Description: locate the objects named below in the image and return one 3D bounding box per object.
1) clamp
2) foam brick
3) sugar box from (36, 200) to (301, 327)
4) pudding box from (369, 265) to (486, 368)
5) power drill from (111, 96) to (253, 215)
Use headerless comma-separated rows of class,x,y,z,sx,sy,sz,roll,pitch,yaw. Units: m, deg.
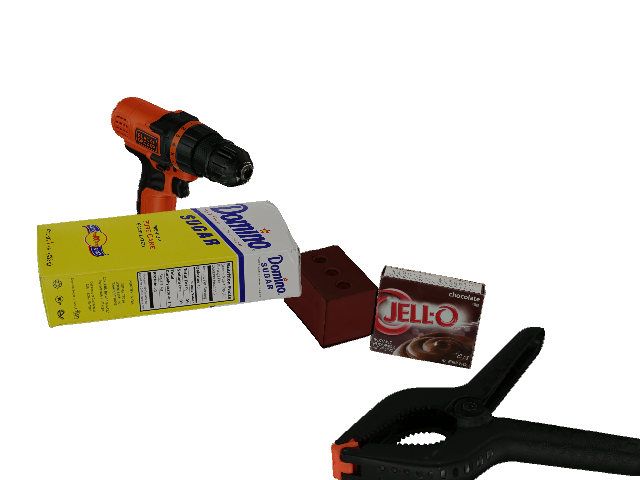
clamp,0.106,0.124,0.754,0.210,0.036,0.164,-9,29,-8
foam brick,0.008,0.048,0.931,0.052,0.051,0.078,-14,36,-25
sugar box,-0.109,0.013,0.757,0.176,0.048,0.093,-9,27,-12
pudding box,0.115,0.082,1.146,0.113,0.090,0.039,9,23,5
power drill,-0.143,-0.042,1.110,0.185,0.188,0.057,28,37,33
